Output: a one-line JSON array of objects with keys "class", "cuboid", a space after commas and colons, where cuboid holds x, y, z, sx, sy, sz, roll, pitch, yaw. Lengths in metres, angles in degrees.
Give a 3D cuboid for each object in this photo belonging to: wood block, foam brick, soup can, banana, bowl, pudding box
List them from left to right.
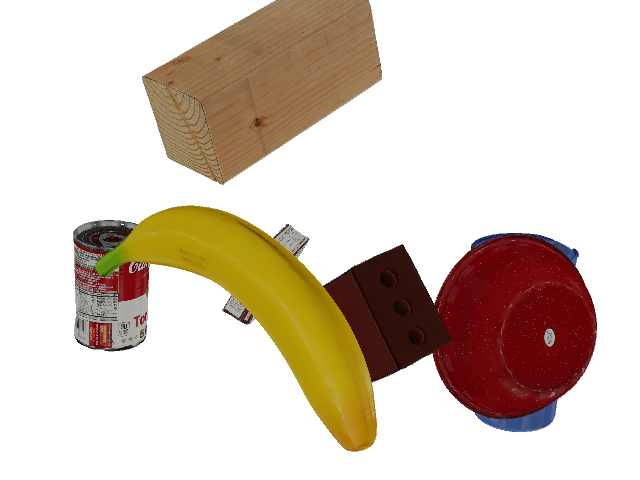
[{"class": "soup can", "cuboid": [-0.190, 0.041, 0.965, 0.068, 0.102, 0.068, 5, 21, -2]}, {"class": "banana", "cuboid": [-0.036, 0.031, 0.562, 0.198, 0.070, 0.037, 31, 17, 31]}, {"class": "pudding box", "cuboid": [-0.064, 0.040, 1.279, 0.039, 0.090, 0.113, 32, 27, 3]}, {"class": "wood block", "cuboid": [-0.049, -0.151, 0.995, 0.205, 0.091, 0.090, -36, 42, -28]}, {"class": "foam brick", "cuboid": [0.043, 0.053, 0.742, 0.052, 0.078, 0.051, -23, -6, -37]}, {"class": "bowl", "cuboid": [0.176, 0.077, 0.899, 0.161, 0.162, 0.055, 0, 4, -22]}]

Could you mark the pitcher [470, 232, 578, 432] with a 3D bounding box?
[{"class": "pitcher", "cuboid": [0.246, 0.120, 1.374, 0.149, 0.243, 0.144, 5, 18, 16]}]
